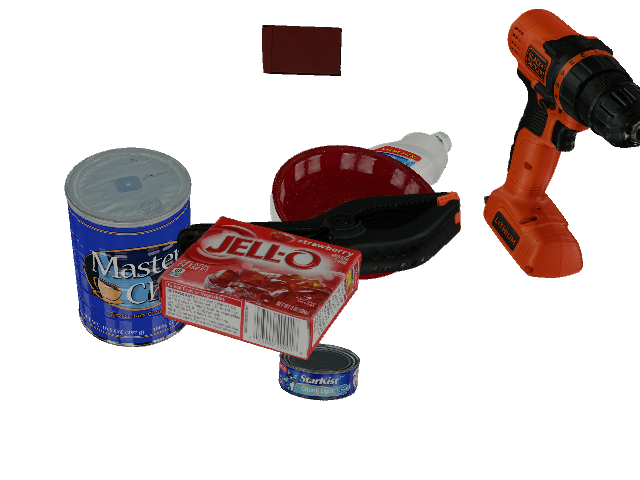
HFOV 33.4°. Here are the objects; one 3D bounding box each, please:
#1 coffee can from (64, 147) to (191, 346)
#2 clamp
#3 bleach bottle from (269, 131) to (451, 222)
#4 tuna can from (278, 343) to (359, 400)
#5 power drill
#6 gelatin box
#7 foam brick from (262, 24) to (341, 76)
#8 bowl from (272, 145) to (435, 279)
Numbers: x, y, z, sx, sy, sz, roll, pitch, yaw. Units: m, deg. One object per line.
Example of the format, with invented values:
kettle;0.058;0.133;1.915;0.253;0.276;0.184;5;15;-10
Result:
coffee can;-0.161;0.006;0.917;0.103;0.140;0.103;3;40;-2
clamp;0.007;0.000;0.784;0.209;0.036;0.165;-20;30;-28
bleach bottle;0.062;-0.073;1.274;0.103;0.068;0.250;28;45;34
tuna can;-0.002;0.140;1.137;0.086;0.034;0.086;4;14;-1
power drill;0.189;-0.066;0.834;0.057;0.188;0.184;-3;34;-15
gelatin box;-0.032;0.023;0.579;0.089;0.030;0.073;15;33;18
foam brick;-0.020;-0.202;1.136;0.078;0.051;0.053;0;12;-13
bowl;0.030;-0.016;0.988;0.162;0.055;0.162;9;43;-8
